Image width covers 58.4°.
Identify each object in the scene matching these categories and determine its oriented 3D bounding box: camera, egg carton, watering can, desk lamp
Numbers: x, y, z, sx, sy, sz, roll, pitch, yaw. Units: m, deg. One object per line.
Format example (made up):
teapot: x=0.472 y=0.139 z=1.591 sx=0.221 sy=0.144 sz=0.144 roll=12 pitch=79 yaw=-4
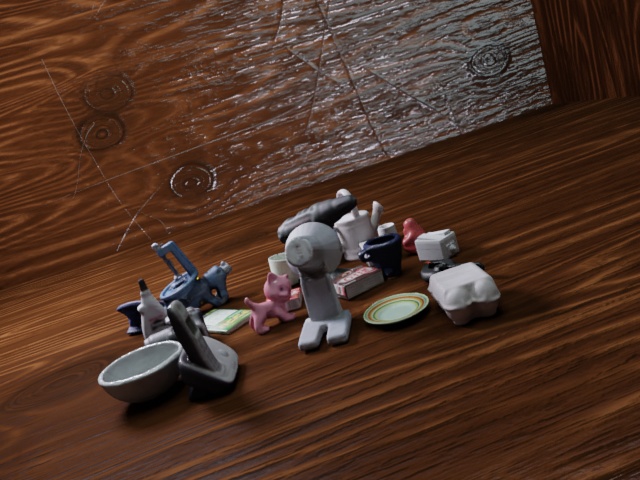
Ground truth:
camera: x=-0.316 y=0.209 z=1.263 sx=0.137 sy=0.101 sz=0.143 roll=-21 pitch=13 yaw=-13
egg carton: x=0.261 y=0.095 z=1.041 sx=0.107 sy=0.069 sz=0.150 roll=-18 pitch=13 yaw=-1
watering can: x=0.096 y=-0.052 z=1.586 sx=0.173 sy=0.194 sz=0.100 roll=-28 pitch=16 yaw=-36
desk lamp: x=-0.007 y=0.078 z=1.144 sx=0.118 sy=0.214 sz=0.203 roll=-15 pitch=13 yaw=10

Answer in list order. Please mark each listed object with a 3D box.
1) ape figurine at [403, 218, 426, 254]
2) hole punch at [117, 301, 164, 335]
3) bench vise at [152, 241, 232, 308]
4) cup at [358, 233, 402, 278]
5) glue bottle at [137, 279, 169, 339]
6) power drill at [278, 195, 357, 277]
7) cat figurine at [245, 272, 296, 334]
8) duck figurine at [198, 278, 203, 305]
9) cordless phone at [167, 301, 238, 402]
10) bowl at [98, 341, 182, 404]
ape figurine: x=0.240 y=-0.013 z=1.465 sx=0.078 sy=0.092 sz=0.076 roll=-24 pitch=15 yaw=-27
hole punch: x=-0.480 y=0.195 z=1.557 sx=0.108 sy=0.091 sz=0.101 roll=-14 pitch=14 yaw=17
bench vise: x=-0.353 y=0.089 z=1.540 sx=0.208 sy=0.220 sz=0.121 roll=-28 pitch=17 yaw=-37
cup: x=0.146 y=0.047 z=1.337 sx=0.118 sy=0.095 sz=0.091 roll=-26 pitch=15 yaw=-30
glue bottle: x=-0.395 y=0.173 z=1.355 sx=0.078 sy=0.173 sz=0.037 roll=-25 pitch=15 yaw=-27
power drill: x=0.013 y=0.005 z=1.430 sx=0.229 sy=0.208 sz=0.076 roll=-11 pitch=15 yaw=25
cat figurine: x=-0.109 y=0.130 z=1.278 sx=0.128 sy=0.118 sz=0.067 roll=-24 pitch=15 yaw=-25
duck figurine: x=-0.366 y=0.143 z=1.634 sx=0.077 sy=0.086 sz=0.105 roll=-14 pitch=14 yaw=16
cordless phone: x=-0.222 y=0.184 z=1.055 sx=0.094 sy=0.185 sz=0.147 roll=-18 pitch=13 yaw=-1
bowl: x=-0.335 y=0.266 z=1.110 sx=0.167 sy=0.075 sz=0.167 roll=-17 pitch=13 yaw=4
